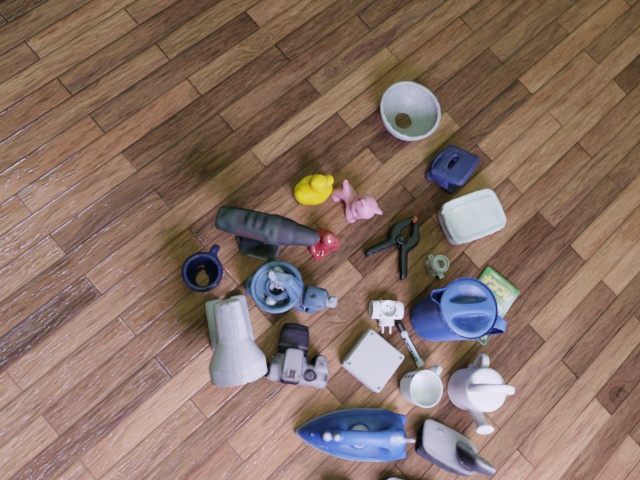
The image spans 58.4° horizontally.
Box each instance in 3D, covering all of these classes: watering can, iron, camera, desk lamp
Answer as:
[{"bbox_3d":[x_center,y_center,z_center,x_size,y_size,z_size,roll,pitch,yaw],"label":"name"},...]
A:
[{"bbox_3d":[0.379,0.354,1.323,0.101,0.194,0.173,-13,79,-13],"label":"watering can"},{"bbox_3d":[0.080,0.438,1.274,0.258,0.141,0.119,4,76,-9],"label":"iron"},{"bbox_3d":[-0.046,0.264,1.314,0.143,0.100,0.137,9,75,-8],"label":"camera"},{"bbox_3d":[-0.192,0.212,1.240,0.118,0.213,0.203,-11,79,-13],"label":"desk lamp"}]

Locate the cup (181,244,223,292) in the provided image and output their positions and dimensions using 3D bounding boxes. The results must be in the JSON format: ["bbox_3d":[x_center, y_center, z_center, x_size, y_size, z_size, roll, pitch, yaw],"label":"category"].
[{"bbox_3d":[-0.265,0.069,1.324,0.092,0.095,0.118,26,73,-3],"label":"cup"}]

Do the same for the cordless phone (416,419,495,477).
[{"bbox_3d":[0.305,0.473,1.284,0.147,0.185,0.094,26,73,-3],"label":"cordless phone"}]

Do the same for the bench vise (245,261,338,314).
[{"bbox_3d":[-0.060,0.100,1.289,0.207,0.219,0.121,-2,77,-11],"label":"bench vise"}]

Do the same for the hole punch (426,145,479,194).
[{"bbox_3d":[0.347,-0.191,1.503,0.101,0.091,0.109,37,73,0],"label":"hole punch"}]

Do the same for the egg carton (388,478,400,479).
[{"bbox_3d":[0.207,0.604,1.294,0.150,0.069,0.107,15,74,-7],"label":"egg carton"}]

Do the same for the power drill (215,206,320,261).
[{"bbox_3d":[-0.124,-0.013,1.310,0.230,0.208,0.076,15,74,-7],"label":"power drill"}]

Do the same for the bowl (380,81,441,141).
[{"bbox_3d":[0.231,-0.332,1.525,0.167,0.074,0.167,3,76,-10],"label":"bowl"}]

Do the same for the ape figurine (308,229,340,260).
[{"bbox_3d":[0.013,0.005,1.393,0.078,0.092,0.076,5,76,-9],"label":"ape figurine"}]

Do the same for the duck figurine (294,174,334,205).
[{"bbox_3d":[-0.013,-0.133,1.425,0.105,0.086,0.077,-20,81,-14],"label":"duck figurine"}]

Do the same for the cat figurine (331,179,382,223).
[{"bbox_3d":[0.093,-0.097,1.419,0.067,0.117,0.128,-35,85,-16],"label":"cat figurine"}]
